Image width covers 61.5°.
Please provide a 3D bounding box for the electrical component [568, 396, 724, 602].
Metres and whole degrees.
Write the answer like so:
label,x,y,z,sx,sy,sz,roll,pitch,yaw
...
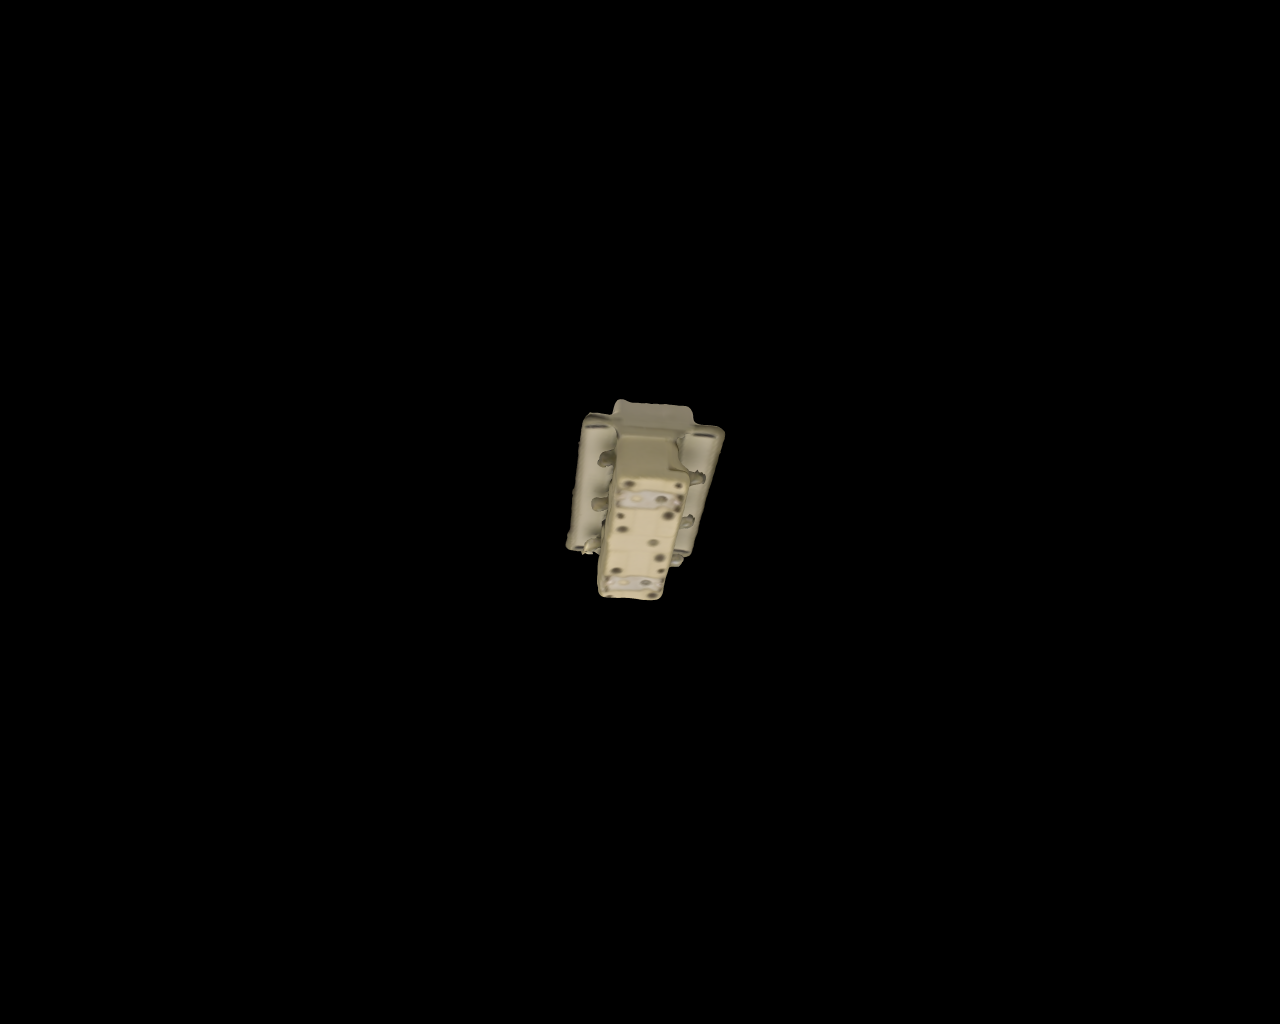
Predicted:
label,x,y,z,sx,sy,sz,roll,pitch,yaw
electrical component,0.001,-0.003,0.650,0.079,0.063,0.121,5,-40,-6
